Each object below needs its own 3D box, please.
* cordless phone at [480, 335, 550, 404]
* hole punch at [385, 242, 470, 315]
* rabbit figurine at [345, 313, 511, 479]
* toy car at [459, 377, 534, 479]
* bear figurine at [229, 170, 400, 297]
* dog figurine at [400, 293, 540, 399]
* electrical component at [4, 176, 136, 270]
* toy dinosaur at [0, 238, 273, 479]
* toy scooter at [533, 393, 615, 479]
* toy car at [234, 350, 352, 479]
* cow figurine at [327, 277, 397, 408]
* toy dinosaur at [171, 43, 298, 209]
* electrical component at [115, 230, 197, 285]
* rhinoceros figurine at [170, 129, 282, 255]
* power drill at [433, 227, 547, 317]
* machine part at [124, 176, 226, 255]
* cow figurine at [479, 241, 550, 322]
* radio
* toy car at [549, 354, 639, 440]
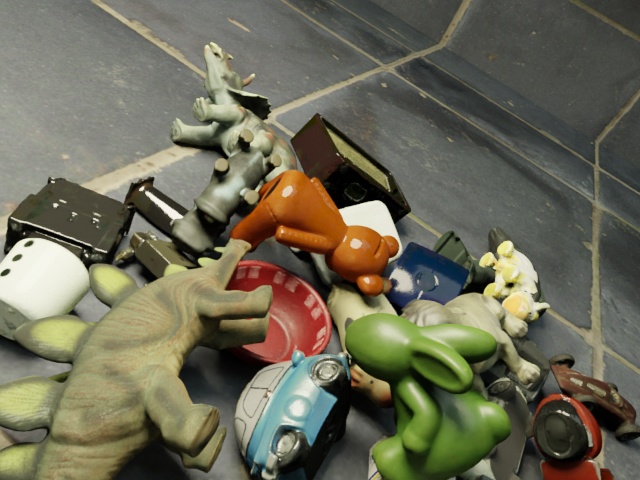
[{"bbox_3d":[0.283,0.160,0.845,0.147,0.088,0.184,34,23,7],"label":"cordless phone"},{"bbox_3d":[0.157,0.076,0.823,0.142,0.092,0.116,29,36,11],"label":"hole punch"},{"bbox_3d":[0.096,0.145,0.536,0.170,0.159,0.121,54,41,-1],"label":"rabbit figurine"},{"bbox_3d":[0.226,0.250,0.680,0.073,0.056,0.202,58,36,-2],"label":"toy car"},{"bbox_3d":[0.001,-0.003,0.724,0.195,0.132,0.120,38,52,-19],"label":"bear figurine"},{"bbox_3d":[0.167,0.101,0.679,0.190,0.121,0.172,38,17,-28],"label":"dog figurine"},{"bbox_3d":[-0.295,-0.008,0.634,0.115,0.058,0.134,19,35,-12],"label":"electrical component"},{"bbox_3d":[-0.176,0.135,0.479,0.199,0.105,0.471,15,40,8],"label":"toy dinosaur"},{"bbox_3d":[0.328,0.280,0.680,0.135,0.075,0.184,2,76,-51],"label":"toy scooter"},{"bbox_3d":[-0.034,0.184,0.555,0.103,0.109,0.162,16,40,23],"label":"toy car"},{"bbox_3d":[0.061,0.128,0.698,0.127,0.085,0.195,8,37,-27],"label":"cow figurine"},{"bbox_3d":[-0.112,-0.157,0.920,0.192,0.131,0.405,-15,61,-46],"label":"toy dinosaur"},{"bbox_3d":[-0.202,0.030,0.669,0.102,0.045,0.078,40,7,9],"label":"electrical component"},{"bbox_3d":[-0.129,-0.063,0.718,0.073,0.112,0.190,41,54,-16],"label":"rhinoceros figurine"},{"bbox_3d":[0.312,0.044,1.008,0.207,0.086,0.232,17,38,-31],"label":"power drill"},{"bbox_3d":[-0.205,-0.036,0.756,0.139,0.039,0.084,33,42,1],"label":"machine part"},{"bbox_3d":[0.314,0.084,0.848,0.098,0.068,0.167,35,34,-16],"label":"cow figurine"},{"bbox_3d":[0.059,-0.111,0.952,0.229,0.073,0.131,29,29,-40],"label":"radio"},{"bbox_3d":[0.423,0.238,0.821,0.202,0.053,0.089,33,33,-28],"label":"toy car"}]
